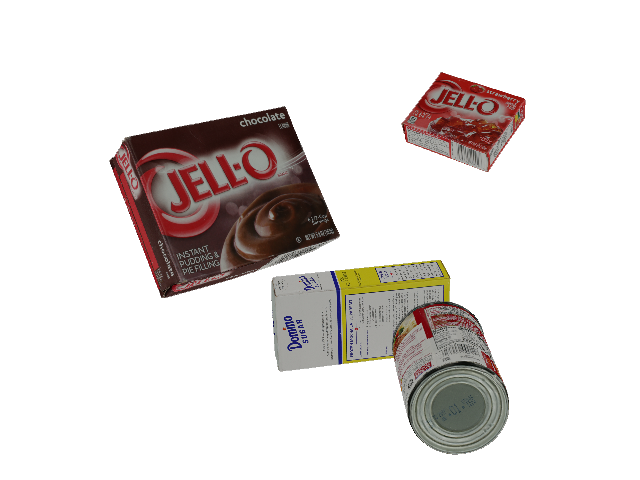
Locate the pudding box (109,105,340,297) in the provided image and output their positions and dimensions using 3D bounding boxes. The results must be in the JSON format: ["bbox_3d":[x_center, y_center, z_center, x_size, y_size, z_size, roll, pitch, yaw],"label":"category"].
[{"bbox_3d":[-0.056,-0.025,0.629,0.113,0.090,0.039,-16,-11,-35],"label":"pudding box"}]

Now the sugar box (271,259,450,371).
[{"bbox_3d":[0.040,0.075,1.076,0.176,0.093,0.048,-4,28,-5],"label":"sugar box"}]

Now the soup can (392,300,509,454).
[{"bbox_3d":[0.088,0.092,0.731,0.068,0.068,0.102,0,19,-2],"label":"soup can"}]

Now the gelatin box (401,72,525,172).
[{"bbox_3d":[0.130,-0.110,0.969,0.089,0.073,0.030,24,-29,26],"label":"gelatin box"}]
